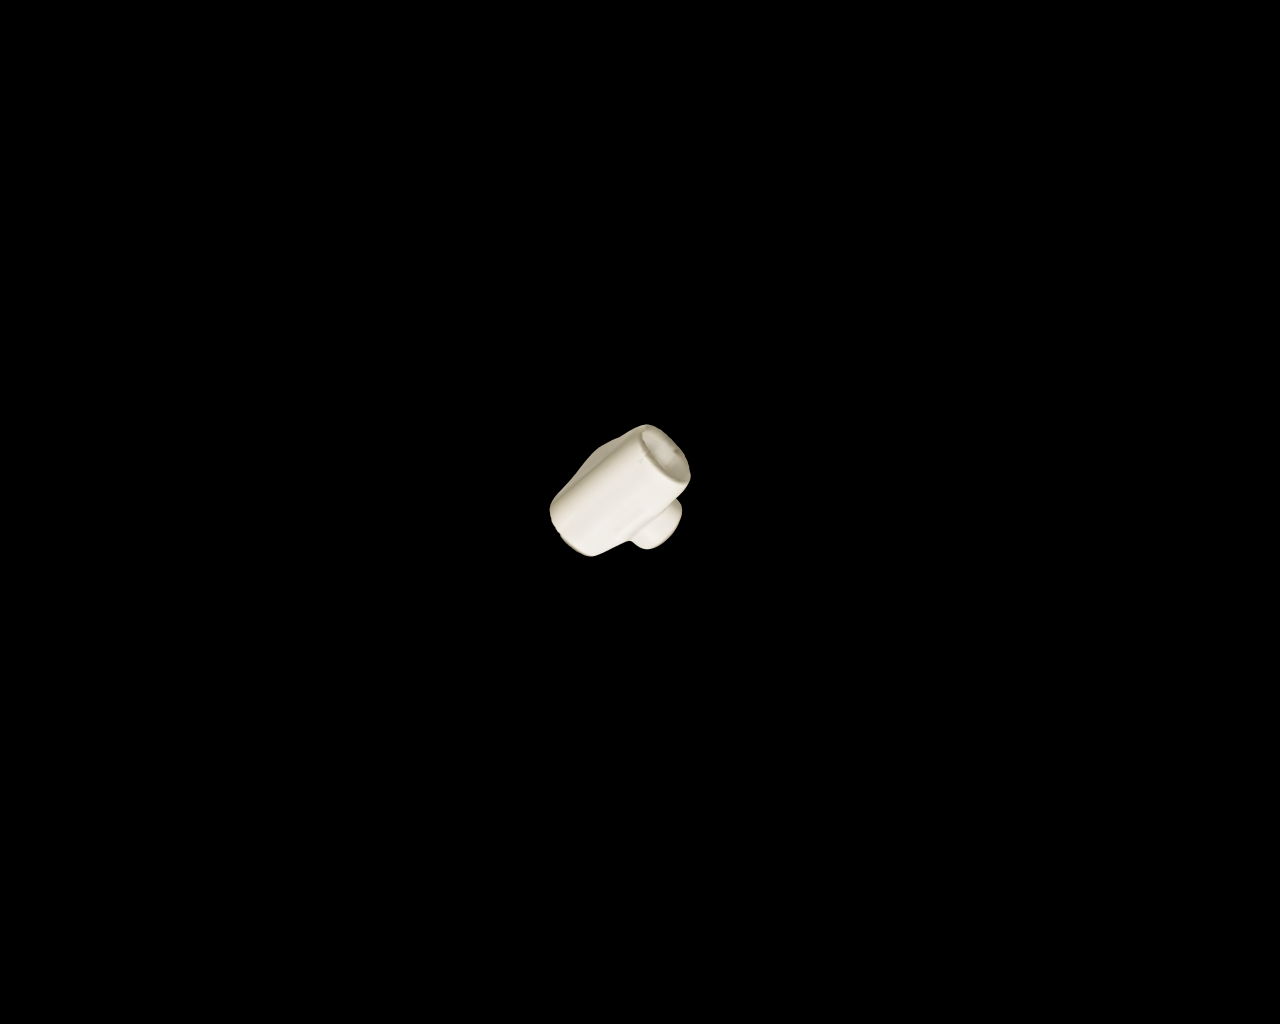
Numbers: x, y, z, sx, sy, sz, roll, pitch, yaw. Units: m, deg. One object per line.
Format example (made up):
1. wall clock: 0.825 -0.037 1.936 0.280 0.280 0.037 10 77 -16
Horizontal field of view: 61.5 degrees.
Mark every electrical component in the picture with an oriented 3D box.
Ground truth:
1. electrical component: 0.001 -0.003 0.650 0.079 0.043 0.077 39 -62 -25
